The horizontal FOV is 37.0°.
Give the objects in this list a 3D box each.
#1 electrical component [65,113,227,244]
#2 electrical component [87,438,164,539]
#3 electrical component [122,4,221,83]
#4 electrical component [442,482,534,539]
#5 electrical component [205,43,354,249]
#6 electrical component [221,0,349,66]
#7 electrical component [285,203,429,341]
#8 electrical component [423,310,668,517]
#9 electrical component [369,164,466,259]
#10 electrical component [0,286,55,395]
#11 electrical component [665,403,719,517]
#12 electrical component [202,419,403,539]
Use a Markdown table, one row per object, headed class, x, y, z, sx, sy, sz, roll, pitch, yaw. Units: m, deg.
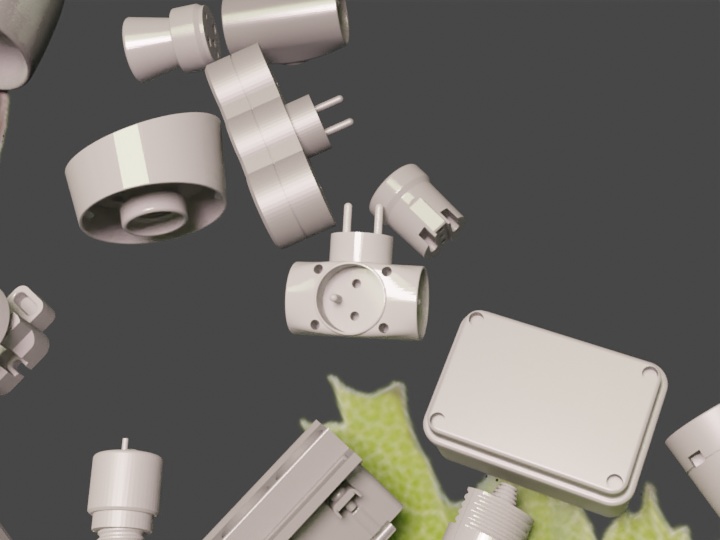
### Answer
| class | x | y | z | sx | sy | sz | roll | pitch | yaw |
| --- | --- | --- | --- | --- | --- | --- | --- | --- | --- |
| electrical component | -0.129 | -0.057 | 0.660 | 0.099 | 0.099 | 0.064 | -15 | 71 | 6 |
| electrical component | -0.134 | 0.137 | 0.608 | 0.040 | 0.040 | 0.078 | -4 | 67 | 11 |
| electrical component | -0.127 | -0.153 | 0.727 | 0.055 | 0.045 | 0.045 | -10 | 66 | 8 |
| electrical component | 0.062 | 0.149 | 0.558 | 0.043 | 0.043 | 0.081 | 20 | 73 | 19 |
| electrical component | -0.041 | -0.086 | 0.675 | 0.074 | 0.052 | 0.138 | -24 | 64 | 2 |
| electrical component | -0.049 | -0.182 | 0.722 | 0.077 | 0.044 | 0.079 | -6 | 66 | 10 |
| electrical component | 0.000 | 0.000 | 0.628 | 0.077 | 0.044 | 0.079 | 2 | 85 | 13 |
| electrical component | 0.099 | 0.076 | 0.574 | 0.113 | 0.057 | 0.078 | 17 | 72 | 18 |
| electrical component | 0.035 | -0.034 | 0.645 | 0.040 | 0.040 | 0.046 | -42 | 71 | -7 |
| electrical component | -0.234 | 0.039 | 0.661 | 0.058 | 0.057 | 0.078 | 39 | 80 | 24 |
| electrical component | 0.193 | 0.094 | 0.548 | 0.055 | 0.055 | 0.047 | -29 | 68 | -1 |
| electrical component | -0.040 | 0.147 | 0.566 | 0.063 | 0.079 | 0.121 | 45 | 81 | -6 |
